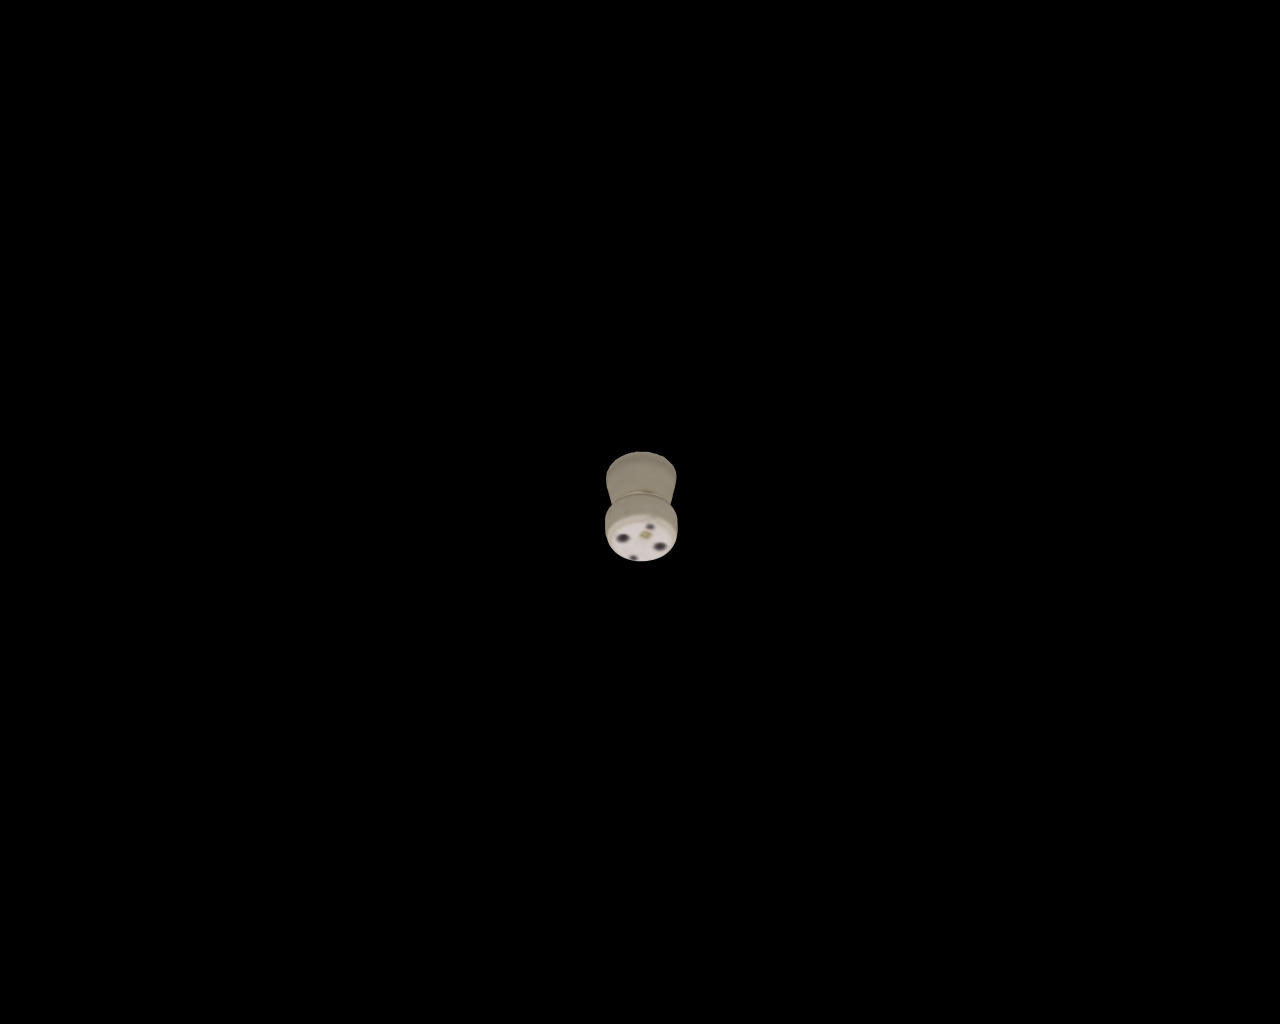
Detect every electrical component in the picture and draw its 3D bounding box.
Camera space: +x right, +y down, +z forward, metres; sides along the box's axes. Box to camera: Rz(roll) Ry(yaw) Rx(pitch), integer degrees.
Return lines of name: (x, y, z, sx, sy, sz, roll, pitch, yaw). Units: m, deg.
electrical component: (0.001, -0.003, 0.650, 0.045, 0.055, 0.044, 0, -42, 0)
